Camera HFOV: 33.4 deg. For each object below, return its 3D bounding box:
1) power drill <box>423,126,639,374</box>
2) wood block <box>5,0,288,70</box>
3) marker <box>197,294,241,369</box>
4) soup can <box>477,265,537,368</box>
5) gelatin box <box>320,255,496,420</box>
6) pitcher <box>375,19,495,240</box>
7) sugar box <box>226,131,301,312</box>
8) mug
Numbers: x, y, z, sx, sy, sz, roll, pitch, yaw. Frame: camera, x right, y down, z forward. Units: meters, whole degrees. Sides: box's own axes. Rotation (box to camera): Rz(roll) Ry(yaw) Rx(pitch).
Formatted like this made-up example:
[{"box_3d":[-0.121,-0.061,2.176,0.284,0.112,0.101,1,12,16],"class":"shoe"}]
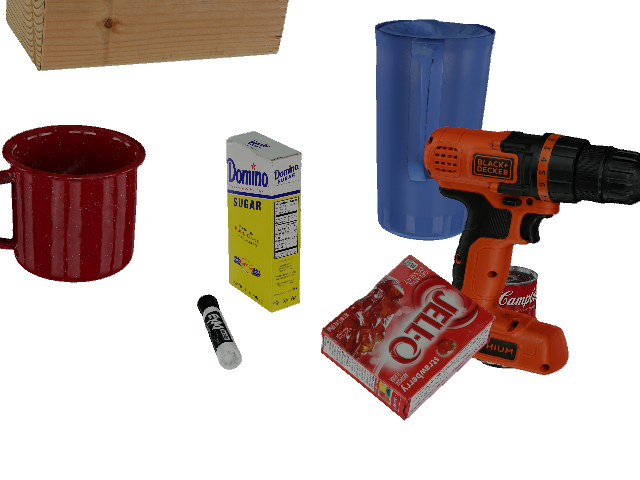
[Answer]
[{"box_3d":[0.166,0.007,0.845,0.185,0.188,0.057,12,17,32],"class":"power drill"},{"box_3d":[-0.135,-0.202,0.855,0.205,0.091,0.090,-10,42,-30],"class":"wood block"},{"box_3d":[-0.088,0.076,0.915,0.020,0.020,0.121,0,19,-16],"class":"marker"},{"box_3d":[0.210,0.086,1.213,0.068,0.102,0.068,-1,15,0],"class":"soup can"},{"box_3d":[0.056,0.059,0.680,0.073,0.030,0.089,38,59,25],"class":"gelatin box"},{"box_3d":[0.121,-0.125,1.213,0.149,0.243,0.145,-11,23,-31],"class":"pitcher"},{"box_3d":[-0.062,-0.021,1.155,0.048,0.176,0.093,-18,29,-32],"class":"sugar box"},{"box_3d":[-0.177,-0.023,0.718,0.117,0.081,0.093,-8,30,-28],"class":"mug"}]
